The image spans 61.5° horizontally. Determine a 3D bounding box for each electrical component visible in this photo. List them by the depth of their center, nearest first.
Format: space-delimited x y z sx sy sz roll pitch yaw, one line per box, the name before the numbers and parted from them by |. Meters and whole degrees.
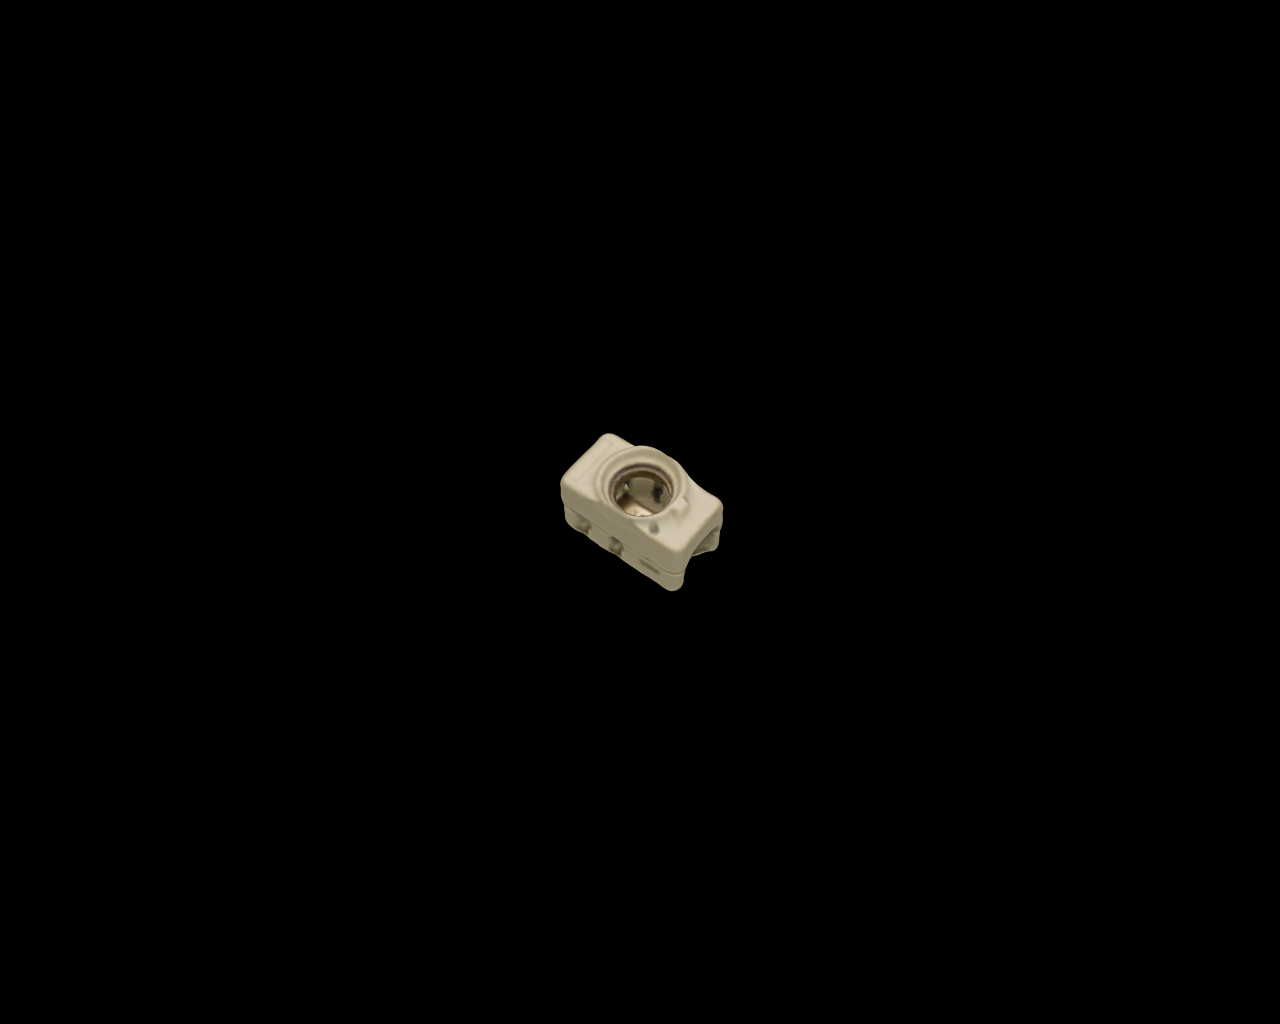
electrical component | 0.001 -0.003 0.650 0.089 0.050 0.055 33 -29 21
